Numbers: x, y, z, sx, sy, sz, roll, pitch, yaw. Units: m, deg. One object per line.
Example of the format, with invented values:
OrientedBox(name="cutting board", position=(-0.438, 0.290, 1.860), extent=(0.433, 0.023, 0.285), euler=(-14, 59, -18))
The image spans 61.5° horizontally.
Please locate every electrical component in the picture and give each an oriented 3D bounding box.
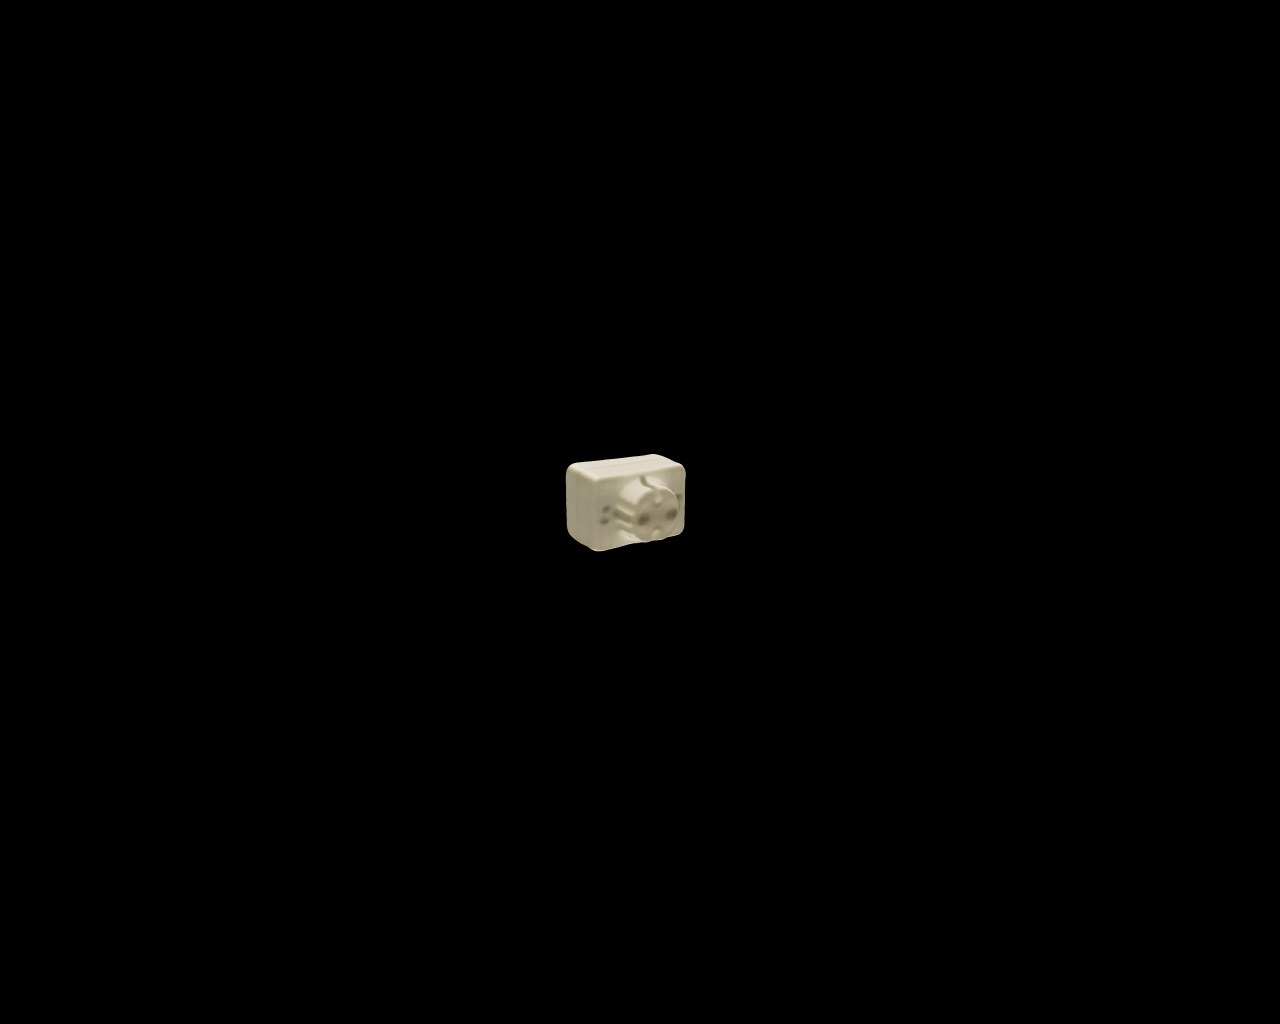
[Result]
OrientedBox(name="electrical component", position=(0.001, -0.003, 0.650), extent=(0.066, 0.047, 0.077), euler=(-9, 19, -29))
